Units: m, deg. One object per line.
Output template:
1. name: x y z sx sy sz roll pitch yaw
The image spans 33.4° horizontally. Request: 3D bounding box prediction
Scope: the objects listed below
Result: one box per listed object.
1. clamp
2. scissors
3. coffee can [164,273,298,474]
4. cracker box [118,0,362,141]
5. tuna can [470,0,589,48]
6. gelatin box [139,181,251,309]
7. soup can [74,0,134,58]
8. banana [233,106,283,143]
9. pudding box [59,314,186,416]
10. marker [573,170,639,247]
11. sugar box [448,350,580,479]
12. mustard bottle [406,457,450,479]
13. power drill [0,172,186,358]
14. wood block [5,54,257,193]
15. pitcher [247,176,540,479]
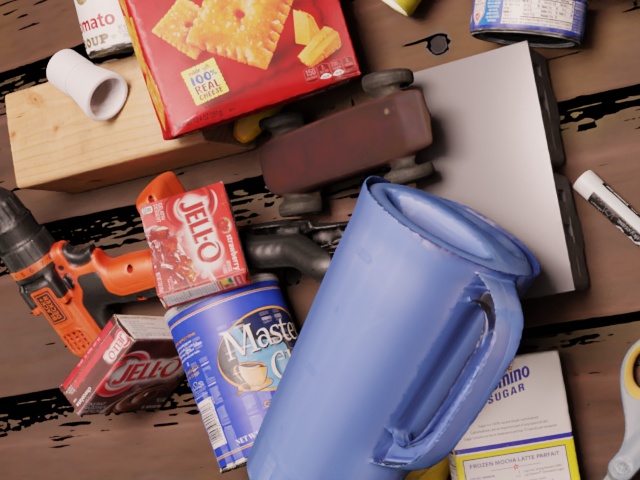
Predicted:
1. clamp: -0.006 0.001 0.886 0.172 0.120 0.039 10 109 49
2. scissors: 0.214 0.146 0.779 0.202 0.016 0.096 -37 64 6
3. coffee can: -0.059 0.111 0.897 0.103 0.102 0.140 -27 77 24
4. cracker box: -0.077 -0.204 0.842 0.164 0.072 0.214 -19 98 -13
5. tuna can: 0.156 -0.166 0.800 0.086 0.086 0.034 9 95 27
6. gelatin box: -0.101 0.003 0.862 0.073 0.030 0.089 -16 62 0
7. soup can: -0.173 -0.209 0.891 0.069 0.068 0.102 -8 99 27
8. banana: -0.041 -0.183 0.916 0.069 0.037 0.198 -2 97 -16
9. pudding box: -0.161 0.110 0.943 0.039 0.113 0.090 47 109 23
10. marker: 0.238 -0.006 0.792 0.121 0.020 0.020 47 109 20
11. sugar box: 0.146 0.176 0.805 0.093 0.048 0.176 -8 82 -3
12. mustard bottle: 0.060 0.145 0.860 0.096 0.058 0.191 -23 79 16
13. power drill: -0.197 0.007 0.959 0.188 0.057 0.184 -21 114 25
14. wood block: -0.172 -0.107 0.965 0.206 0.090 0.090 -11 84 26
15. pitcher: 0.045 0.091 0.746 0.145 0.149 0.243 30 108 12
